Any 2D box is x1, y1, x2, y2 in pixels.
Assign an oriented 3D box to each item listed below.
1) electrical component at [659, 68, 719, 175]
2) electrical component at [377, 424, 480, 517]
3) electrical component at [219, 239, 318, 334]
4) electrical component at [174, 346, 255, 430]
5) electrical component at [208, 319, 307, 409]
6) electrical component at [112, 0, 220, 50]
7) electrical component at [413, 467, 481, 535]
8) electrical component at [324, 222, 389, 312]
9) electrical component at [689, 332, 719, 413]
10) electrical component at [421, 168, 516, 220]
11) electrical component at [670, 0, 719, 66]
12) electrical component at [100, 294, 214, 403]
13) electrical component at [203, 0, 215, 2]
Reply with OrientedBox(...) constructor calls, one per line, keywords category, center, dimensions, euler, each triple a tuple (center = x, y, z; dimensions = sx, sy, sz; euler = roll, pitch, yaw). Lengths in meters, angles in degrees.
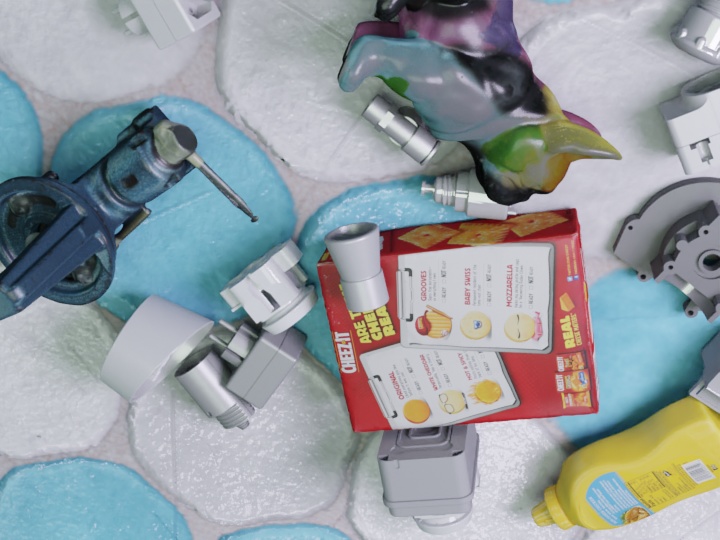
OrientedBox(category="electrical component", center=(0.279, -0.119, 0.815), dimensions=(0.089, 0.050, 0.055), euler=(-21, 110, 17))
OrientedBox(category="electrical component", center=(0.062, 0.162, 0.946), dimensions=(0.078, 0.113, 0.057), euler=(-6, 110, 12))
OrientedBox(category="electrical component", center=(-0.074, 0.018, 0.933), dimensions=(0.078, 0.058, 0.057), euler=(-34, 102, 22))
OrientedBox(category="electrical component", center=(-0.130, 0.115, 0.994), dimensions=(0.043, 0.043, 0.081), euler=(-30, 106, 21))
OrientedBox(category="electrical component", center=(-0.099, 0.072, 0.967), dimensions=(0.077, 0.047, 0.065), euler=(34, 116, -6))
OrientedBox(category="electrical component", center=(-0.164, -0.209, 0.849), dimensions=(0.077, 0.047, 0.065), euler=(-18, 110, 31))
OrientedBox(category="electrical component", center=(0.074, 0.207, 0.996), dimensions=(0.078, 0.058, 0.057), euler=(-7, 110, 12))
OrientedBox(category="electrical component", center=(0.000, 0.000, 0.848), dimensions=(0.044, 0.044, 0.065), euler=(-9, 110, 13))
OrientedBox(category="electrical component", center=(0.348, 0.099, 0.898), dimensions=(0.121, 0.063, 0.078), euler=(32, 115, -6))
OrientedBox(category="electrical component", center=(0.090, -0.063, 0.877), dimensions=(0.078, 0.040, 0.040), euler=(6, 115, 6))
OrientedBox(category="electrical component", center=(0.262, -0.185, 0.792), dimensions=(0.048, 0.048, 0.062), euler=(25, 109, -2))
OrientedBox(category="electrical component", center=(-0.183, 0.072, 0.955), dimensions=(0.064, 0.099, 0.099), euler=(31, 116, 1))
OrientedBox(category="electrical component", center=(-0.087, -0.245, 0.815), dimensions=(0.095, 0.053, 0.059), euler=(-22, 109, 18))
